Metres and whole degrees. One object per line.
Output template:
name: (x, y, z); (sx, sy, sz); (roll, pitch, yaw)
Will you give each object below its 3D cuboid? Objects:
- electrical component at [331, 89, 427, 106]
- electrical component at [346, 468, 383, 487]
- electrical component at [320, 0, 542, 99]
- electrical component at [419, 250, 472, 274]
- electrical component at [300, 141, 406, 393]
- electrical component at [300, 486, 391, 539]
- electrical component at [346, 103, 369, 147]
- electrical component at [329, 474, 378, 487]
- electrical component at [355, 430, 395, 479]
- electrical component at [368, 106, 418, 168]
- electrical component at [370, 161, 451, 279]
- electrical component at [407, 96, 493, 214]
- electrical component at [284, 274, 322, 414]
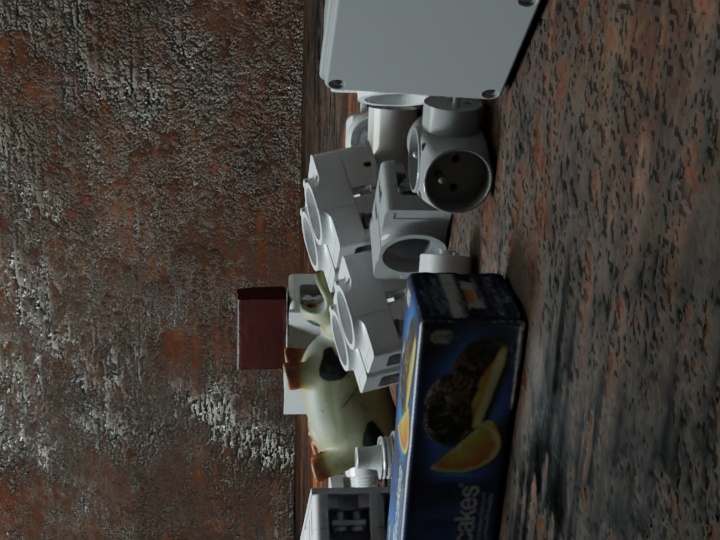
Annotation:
electrical component: (0.026, -0.148, 0.761); (0.050, 0.089, 0.055); (170, 101, -84)
electrical component: (0.006, 0.215, 1.144); (0.048, 0.048, 0.062); (158, 106, -83)
electrical component: (0.036, -0.146, 0.585); (0.108, 0.109, 0.056); (105, 167, -67)
electrical component: (0.055, 0.020, 0.714); (0.044, 0.044, 0.065); (159, 115, -83)
electrical component: (0.000, 0.000, 0.923); (0.105, 0.060, 0.186); (104, 151, -66)
electrical component: (0.011, 0.217, 0.804); (0.186, 0.105, 0.060); (102, 167, -62)
electrical component: (0.014, -0.122, 1.017); (0.057, 0.058, 0.078); (-110, 21, -80)
electrical component: (-0.008, 0.297, 1.176); (0.150, 0.062, 0.089); (-109, 20, -72)
electrical component: (0.028, 0.149, 0.859); (0.048, 0.062, 0.048); (180, 90, -84)
electrical component: (0.028, -0.103, 0.951); (0.043, 0.043, 0.081); (-112, 24, -74)
electrical component: (0.038, -0.034, 0.826); (0.089, 0.050, 0.055); (100, 169, -55)
electrical component: (0.057, -0.086, 0.681); (0.077, 0.044, 0.079); (-102, 14, -64)
electrical component: (-0.028, 0.080, 1.175); (0.186, 0.105, 0.060); (98, 170, -49)
